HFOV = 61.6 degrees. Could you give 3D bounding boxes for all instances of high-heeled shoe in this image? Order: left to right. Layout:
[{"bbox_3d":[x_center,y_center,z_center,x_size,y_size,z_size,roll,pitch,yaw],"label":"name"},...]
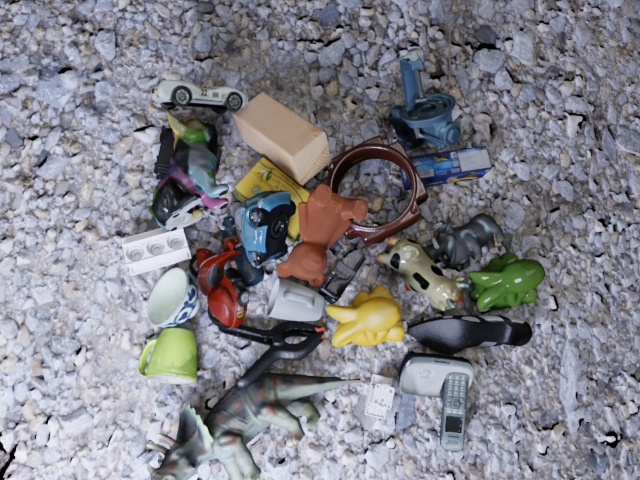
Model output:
[{"bbox_3d":[0.321,0.186,1.148,0.249,0.145,0.086,8,104,20],"label":"high-heeled shoe"}]

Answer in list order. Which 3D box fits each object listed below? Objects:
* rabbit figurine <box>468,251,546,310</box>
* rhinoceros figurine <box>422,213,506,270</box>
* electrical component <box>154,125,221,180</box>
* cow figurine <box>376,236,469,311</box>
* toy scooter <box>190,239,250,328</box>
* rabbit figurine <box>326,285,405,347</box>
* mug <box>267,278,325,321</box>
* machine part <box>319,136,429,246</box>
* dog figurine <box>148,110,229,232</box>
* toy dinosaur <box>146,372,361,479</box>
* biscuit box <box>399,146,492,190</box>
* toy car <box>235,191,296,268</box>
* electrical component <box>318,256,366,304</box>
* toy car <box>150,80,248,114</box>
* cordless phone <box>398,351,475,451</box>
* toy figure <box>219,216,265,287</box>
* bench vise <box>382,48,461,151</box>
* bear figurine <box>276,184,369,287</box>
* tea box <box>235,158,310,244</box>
[{"bbox_3d":[0.388,0.079,1.122,0.159,0.170,0.121,-12,75,-12],"label":"rabbit figurine"},{"bbox_3d":[0.314,0.003,1.187,0.190,0.073,0.112,-27,80,-15],"label":"rhinoceros figurine"},{"bbox_3d":[-0.286,-0.182,1.172,0.134,0.058,0.115,6,74,-5],"label":"electrical component"},{"bbox_3d":[0.223,0.075,1.121,0.194,0.127,0.085,45,75,-18],"label":"cow figurine"},{"bbox_3d":[-0.187,0.075,1.059,0.075,0.135,0.184,-5,57,-50],"label":"toy scooter"},{"bbox_3d":[0.095,0.148,1.062,0.162,0.173,0.122,-6,78,-13],"label":"rabbit figurine"},{"bbox_3d":[-0.042,0.124,1.090,0.107,0.109,0.081,16,67,-16],"label":"mug"},{"bbox_3d":[0.115,-0.105,1.157,0.201,0.087,0.201,-27,78,4],"label":"machine part"},{"bbox_3d":[-0.278,-0.149,1.081,0.191,0.108,0.219,-26,74,-11],"label":"dog figurine"},{"bbox_3d":[-0.131,0.329,1.012,0.405,0.131,0.192,-37,81,-22],"label":"toy dinosaur"},{"bbox_3d":[0.288,-0.165,1.240,0.203,0.063,0.059,-9,76,-10],"label":"biscuit box"},{"bbox_3d":[-0.120,-0.031,1.081,0.103,0.161,0.109,25,30,32],"label":"toy car"},{"bbox_3d":[0.047,0.075,1.128,0.048,0.075,0.119,33,76,3],"label":"electrical component"},{"bbox_3d":[-0.243,-0.292,1.096,0.201,0.074,0.056,-5,98,-37],"label":"toy car"},{"bbox_3d":[0.228,0.321,1.076,0.147,0.088,0.184,7,77,-6],"label":"cordless phone"},{"bbox_3d":[-0.168,0.022,1.125,0.058,0.064,0.154,-35,72,23],"label":"toy figure"},{"bbox_3d":[0.211,-0.305,1.176,0.129,0.240,0.224,-27,37,-8],"label":"bench vise"},{"bbox_3d":[-0.003,-0.003,1.062,0.120,0.132,0.195,23,85,-17],"label":"bear figurine"},{"bbox_3d":[-0.090,-0.085,1.162,0.170,0.068,0.098,37,72,4],"label":"tea box"}]
